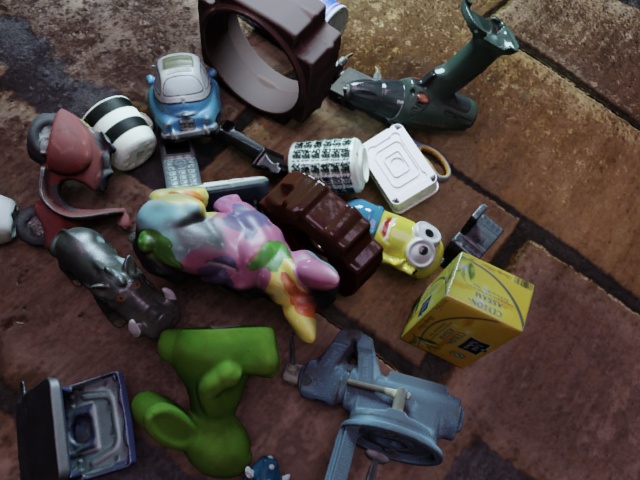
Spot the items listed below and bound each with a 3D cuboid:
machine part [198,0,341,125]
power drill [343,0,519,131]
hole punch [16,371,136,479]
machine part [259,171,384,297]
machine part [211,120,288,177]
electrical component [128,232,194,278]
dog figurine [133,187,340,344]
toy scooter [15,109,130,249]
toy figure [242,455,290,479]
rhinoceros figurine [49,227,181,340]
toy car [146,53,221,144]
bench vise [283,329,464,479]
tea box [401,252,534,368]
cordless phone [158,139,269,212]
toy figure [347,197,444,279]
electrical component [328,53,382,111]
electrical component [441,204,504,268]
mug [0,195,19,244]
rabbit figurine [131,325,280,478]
[{"bbox_3d":[-0.079,-0.280,0.793,0.201,0.201,0.087,35,66,8],"label":"machine part"},{"bbox_3d":[0.177,-0.250,0.809,0.232,0.207,0.086,12,47,-30],"label":"power drill"},{"bbox_3d":[-0.268,0.208,0.584,0.092,0.116,0.142,3,64,-51],"label":"hole punch"},{"bbox_3d":[-0.001,-0.002,0.691,0.179,0.179,0.056,39,68,10],"label":"machine part"},{"bbox_3d":[-0.099,-0.132,0.796,0.139,0.084,0.039,35,108,18],"label":"machine part"},{"bbox_3d":[-0.202,0.021,0.701,0.063,0.093,0.021,1,58,34],"label":"electrical component"},{"bbox_3d":[-0.082,0.028,0.607,0.219,0.108,0.191,31,17,35],"label":"dog figurine"},{"bbox_3d":[-0.313,-0.073,0.705,0.135,0.075,0.183,9,94,-12],"label":"toy scooter"},{"bbox_3d":[-0.077,0.314,0.581,0.058,0.064,0.154,-9,54,28],"label":"toy figure"},{"bbox_3d":[-0.245,0.050,0.654,0.190,0.112,0.073,37,61,18],"label":"rhinoceros figurine"},{"bbox_3d":[-0.200,-0.213,0.775,0.109,0.102,0.162,-9,40,-8],"label":"toy car"},{"bbox_3d":[0.043,0.227,0.614,0.224,0.128,0.240,19,58,3],"label":"bench vise"},{"bbox_3d":[0.177,0.093,0.671,0.098,0.169,0.068,25,61,5],"label":"tea box"},{"bbox_3d":[-0.157,-0.098,0.765,0.147,0.088,0.184,-10,52,-14],"label":"cordless phone"},{"bbox_3d":[0.086,-0.006,0.756,0.180,0.089,0.082,19,90,11],"label":"toy figure"},{"bbox_3d":[0.053,-0.261,0.889,0.102,0.045,0.078,37,67,21],"label":"electrical component"},{"bbox_3d":[0.217,-0.001,0.753,0.048,0.119,0.075,42,62,12],"label":"electrical component"},{"bbox_3d":[-0.445,-0.038,0.686,0.107,0.080,0.109,7,58,-18],"label":"mug"},{"bbox_3d":[-0.121,0.183,0.602,0.159,0.121,0.170,1,82,-29],"label":"rabbit figurine"}]
